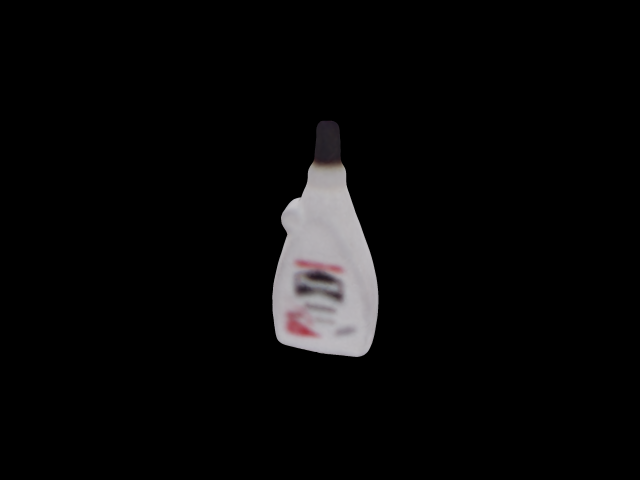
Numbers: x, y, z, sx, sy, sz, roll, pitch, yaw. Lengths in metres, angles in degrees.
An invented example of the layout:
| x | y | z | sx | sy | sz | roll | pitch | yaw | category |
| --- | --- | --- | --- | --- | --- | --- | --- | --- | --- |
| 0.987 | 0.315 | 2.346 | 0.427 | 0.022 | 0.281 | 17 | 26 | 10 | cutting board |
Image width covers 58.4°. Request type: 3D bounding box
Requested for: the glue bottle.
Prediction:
| x | y | z | sx | sy | sz | roll | pitch | yaw | category |
| --- | --- | --- | --- | --- | --- | --- | --- | --- | --- |
| 0.004 | 0.001 | 0.400 | 0.078 | 0.173 | 0.037 | 5 | 28 | 10 | glue bottle |
